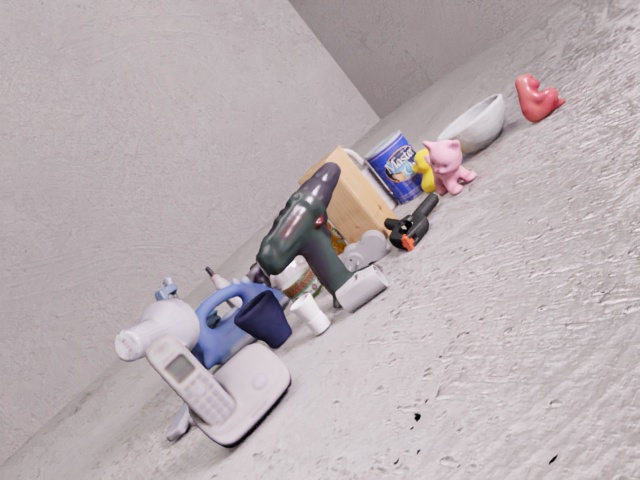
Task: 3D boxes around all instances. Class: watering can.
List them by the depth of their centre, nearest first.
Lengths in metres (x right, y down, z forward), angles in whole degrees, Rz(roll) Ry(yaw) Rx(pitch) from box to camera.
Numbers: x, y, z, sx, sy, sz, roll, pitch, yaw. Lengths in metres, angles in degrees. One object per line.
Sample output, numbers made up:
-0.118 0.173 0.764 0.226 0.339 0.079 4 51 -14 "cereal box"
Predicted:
0.093 -0.135 1.370 0.101 0.194 0.172 -43 10 -18 "watering can"

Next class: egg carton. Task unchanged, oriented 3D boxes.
-0.051 0.067 1.375 0.150 0.069 0.107 -44 10 -21 "egg carton"

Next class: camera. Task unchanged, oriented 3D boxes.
-0.126 0.070 1.555 0.143 0.101 0.136 -46 11 -34 "camera"

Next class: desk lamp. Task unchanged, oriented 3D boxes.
-0.280 0.227 1.082 0.118 0.213 0.203 -37 10 14 "desk lamp"

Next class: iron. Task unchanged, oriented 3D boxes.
-0.192 0.163 1.259 0.259 0.141 0.118 -45 11 -28 "iron"

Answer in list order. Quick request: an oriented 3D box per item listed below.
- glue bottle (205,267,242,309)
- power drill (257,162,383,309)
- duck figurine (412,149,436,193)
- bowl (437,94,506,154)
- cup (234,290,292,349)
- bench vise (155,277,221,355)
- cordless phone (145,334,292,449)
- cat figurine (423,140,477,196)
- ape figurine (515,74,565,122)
-0.229 0.134 1.442 0.037 0.173 0.078 -43 10 -19 "glue bottle"
0.009 0.004 1.008 0.230 0.208 0.075 -44 11 -23 "power drill"
0.243 -0.159 1.231 0.104 0.086 0.078 -28 15 50 "duck figurine"
0.343 -0.240 1.254 0.167 0.075 0.167 -39 10 8 "bowl"
-0.107 0.160 1.080 0.117 0.095 0.092 -30 14 45 "cup"
-0.322 0.202 1.341 0.121 0.220 0.208 -34 11 29 "bench vise"
-0.145 0.188 0.825 0.148 0.185 0.094 -44 11 -22 "cordless phone"
0.239 -0.150 1.106 0.067 0.118 0.127 -41 10 -6 "cat figurine"
0.415 -0.283 1.114 0.076 0.092 0.078 -38 10 9 "ape figurine"
